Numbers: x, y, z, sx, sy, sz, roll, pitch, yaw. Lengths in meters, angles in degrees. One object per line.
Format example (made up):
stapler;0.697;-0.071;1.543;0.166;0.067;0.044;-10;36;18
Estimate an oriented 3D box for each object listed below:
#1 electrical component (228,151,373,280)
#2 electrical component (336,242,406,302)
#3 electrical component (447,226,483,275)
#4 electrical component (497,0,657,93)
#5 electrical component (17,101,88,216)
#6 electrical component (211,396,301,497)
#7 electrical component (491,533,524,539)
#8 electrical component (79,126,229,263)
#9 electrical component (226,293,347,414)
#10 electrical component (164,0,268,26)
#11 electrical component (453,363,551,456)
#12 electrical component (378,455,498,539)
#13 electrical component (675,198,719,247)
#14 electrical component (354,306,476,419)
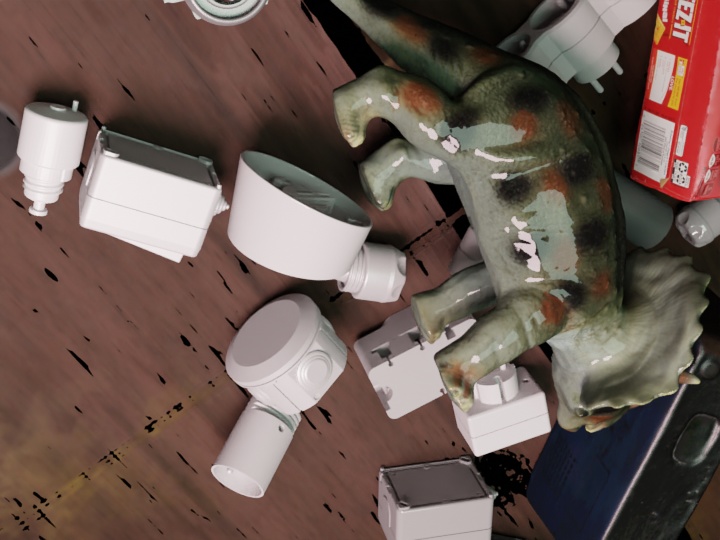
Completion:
electrical component;-0.041;-0.038;0.732;0.099;0.099;0.064;11;116;-19
electrical component;0.000;0.000;0.790;0.062;0.043;0.043;8;111;-17
electrical component;0.127;0.023;0.829;0.138;0.052;0.073;21;107;-21
electrical component;0.157;-0.157;0.757;0.138;0.052;0.074;-44;117;6
electrical component;-0.204;-0.073;0.704;0.040;0.040;0.078;10;111;-19
electrical component;-0.075;0.126;0.815;0.043;0.043;0.081;46;53;-27
electrical component;0.107;0.270;0.901;0.109;0.108;0.056;16;108;-21
electrical component;-0.137;-0.047;0.722;0.096;0.061;0.061;16;108;-21
electrical component;-0.053;0.061;0.783;0.080;0.080;0.051;-38;123;4
electrical component;-0.087;-0.186;0.677;0.078;0.057;0.058;-14;116;-9
electrical component;0.109;0.097;0.859;0.066;0.047;0.076;-18;116;-7
electrical component;0.067;0.198;0.885;0.096;0.061;0.061;-5;114;-13
electrical component;0.282;-0.047;0.849;0.061;0.035;0.035;-37;117;0
electrical component;0.047;0.063;0.823;0.089;0.055;0.050;-27;117;-2
